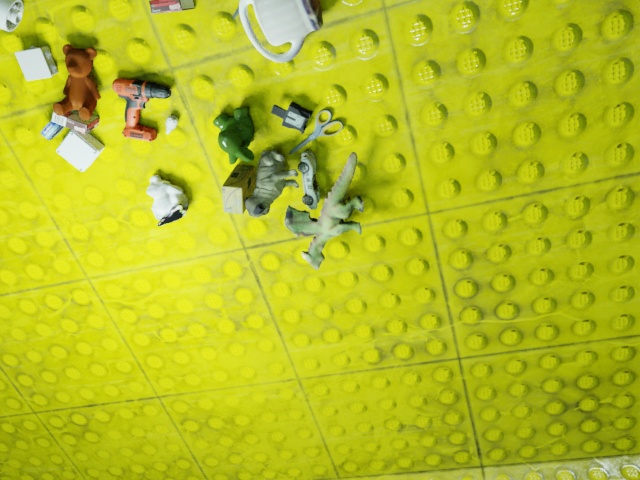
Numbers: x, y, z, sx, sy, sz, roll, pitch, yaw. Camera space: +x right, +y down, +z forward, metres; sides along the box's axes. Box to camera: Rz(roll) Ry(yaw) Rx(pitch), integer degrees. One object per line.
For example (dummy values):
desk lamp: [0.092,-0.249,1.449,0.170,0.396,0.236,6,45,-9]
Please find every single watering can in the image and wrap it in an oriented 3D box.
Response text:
watering can: [-0.124,-0.657,1.394,0.223,0.106,0.341,-15,122,14]

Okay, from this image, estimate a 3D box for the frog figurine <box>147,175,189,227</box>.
frog figurine: [-0.529,-0.142,1.764,0.135,0.123,0.161,-43,71,35]

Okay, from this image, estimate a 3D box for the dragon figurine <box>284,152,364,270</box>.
dragon figurine: [0.005,-0.083,1.651,0.244,0.124,0.401,-12,123,-17]
